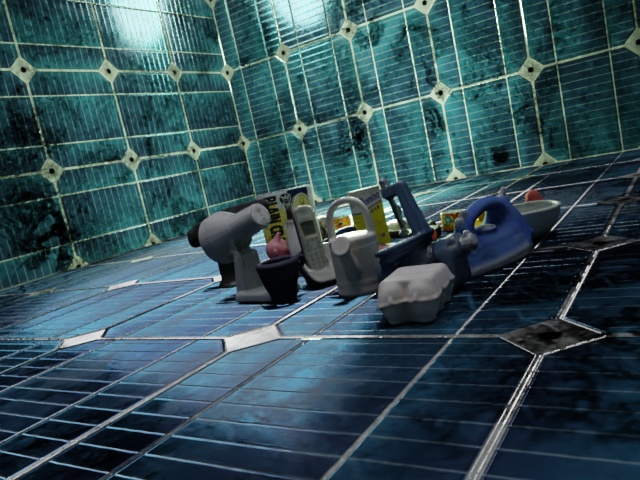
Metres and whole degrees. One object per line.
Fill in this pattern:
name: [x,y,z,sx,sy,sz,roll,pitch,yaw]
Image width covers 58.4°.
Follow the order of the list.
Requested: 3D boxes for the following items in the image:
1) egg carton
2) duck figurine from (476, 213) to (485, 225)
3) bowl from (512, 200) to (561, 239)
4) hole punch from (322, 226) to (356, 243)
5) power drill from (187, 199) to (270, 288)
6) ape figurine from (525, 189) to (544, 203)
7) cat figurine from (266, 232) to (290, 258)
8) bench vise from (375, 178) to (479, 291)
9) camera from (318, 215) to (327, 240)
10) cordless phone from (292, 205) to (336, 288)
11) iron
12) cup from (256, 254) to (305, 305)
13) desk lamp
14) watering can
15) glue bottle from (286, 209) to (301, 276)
egg carton: [0.158,0.085,0.936,0.107,0.069,0.151,-8,9,26]
duck figurine: [0.419,-0.058,1.486,0.104,0.086,0.078,-8,9,29]
bowl: [0.472,-0.040,1.321,0.167,0.075,0.167,-12,8,2]
hole punch: [0.041,0.015,1.529,0.100,0.091,0.109,-5,11,43]
power drill: [-0.227,0.013,1.523,0.229,0.208,0.075,-12,8,-2]
ape figurine: [0.545,-0.083,1.452,0.078,0.092,0.076,-17,9,-31]
cat figurine: [-0.108,0.040,1.482,0.067,0.118,0.128,-12,8,2]
bench vise: [0.188,-0.016,1.056,0.206,0.220,0.122,-9,9,24]
camera: [-0.022,-0.019,1.831,0.142,0.101,0.137,-7,10,34]
cordless phone: [0.012,0.005,1.304,0.148,0.185,0.094,-17,9,-29]
iron: [0.324,-0.017,1.144,0.118,0.141,0.259,-4,12,46]
cup: [-0.072,0.083,1.204,0.118,0.095,0.091,-19,10,-40]
desk lamp: [-0.164,0.028,1.302,0.202,0.213,0.118,-6,10,39]
watering can: [0.068,0.010,1.146,0.101,0.194,0.173,-13,8,-3]
glue bottle: [-0.064,0.004,1.469,0.037,0.173,0.078,-12,8,-1]
